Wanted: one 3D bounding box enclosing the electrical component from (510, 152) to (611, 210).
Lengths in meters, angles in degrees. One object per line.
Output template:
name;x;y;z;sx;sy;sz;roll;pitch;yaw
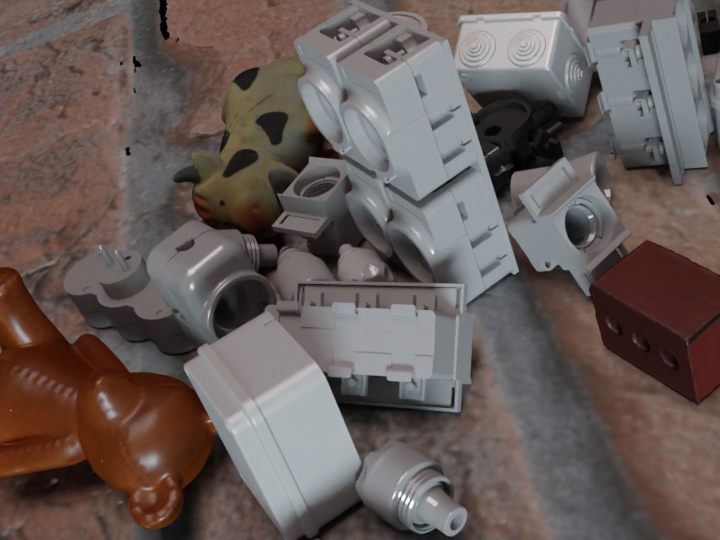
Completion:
electrical component;0.139;-0.057;0.758;0.065;0.044;0.044;-8;40;27

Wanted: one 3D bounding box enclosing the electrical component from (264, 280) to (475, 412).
electrical component;0.003;0.046;0.677;0.121;0.063;0.078;1;84;28

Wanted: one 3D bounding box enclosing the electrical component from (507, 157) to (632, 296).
electrical component;0.133;-0.027;0.699;0.042;0.081;0.064;-40;12;-21

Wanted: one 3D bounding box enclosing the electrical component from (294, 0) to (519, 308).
electrical component;0.029;-0.071;0.712;0.060;0.186;0.105;-35;39;-14

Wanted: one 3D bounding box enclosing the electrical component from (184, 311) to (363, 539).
electrical component;-0.047;0.091;0.619;0.057;0.113;0.078;-31;38;-15

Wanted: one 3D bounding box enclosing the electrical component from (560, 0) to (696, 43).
electrical component;0.212;-0.196;0.854;0.095;0.053;0.059;19;24;26

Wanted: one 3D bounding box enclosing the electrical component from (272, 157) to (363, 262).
electrical component;-0.023;-0.045;0.808;0.042;0.063;0.081;10;49;37

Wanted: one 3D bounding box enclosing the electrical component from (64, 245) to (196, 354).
electrical component;-0.174;0.011;0.812;0.138;0.073;0.052;14;51;38

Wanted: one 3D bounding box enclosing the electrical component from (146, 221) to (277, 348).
electrical component;-0.097;0.020;0.743;0.054;0.095;0.059;-41;41;-21

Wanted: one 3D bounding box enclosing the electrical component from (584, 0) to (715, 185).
electrical component;0.201;-0.130;0.746;0.063;0.121;0.078;-2;42;29

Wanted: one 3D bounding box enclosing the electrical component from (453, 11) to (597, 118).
electrical component;0.127;-0.157;0.837;0.100;0.100;0.048;6;75;32

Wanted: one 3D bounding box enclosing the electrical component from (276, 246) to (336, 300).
electrical component;-0.041;0.007;0.775;0.040;0.040;0.078;-27;37;-5

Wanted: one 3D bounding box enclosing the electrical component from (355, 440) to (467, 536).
electrical component;0.031;0.125;0.596;0.043;0.043;0.062;-42;43;-22

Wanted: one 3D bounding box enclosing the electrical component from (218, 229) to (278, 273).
electrical component;-0.094;-0.010;0.817;0.062;0.043;0.043;-4;30;-26

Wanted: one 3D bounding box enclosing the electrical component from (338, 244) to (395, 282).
electrical component;0.000;0.000;0.767;0.035;0.035;0.061;-28;36;-6

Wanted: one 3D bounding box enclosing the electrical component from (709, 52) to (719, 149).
electrical component;0.305;-0.127;0.741;0.113;0.057;0.078;1;44;28

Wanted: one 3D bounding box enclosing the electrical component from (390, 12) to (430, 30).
electrical component;0.018;-0.189;0.959;0.108;0.060;0.108;-14;39;12
